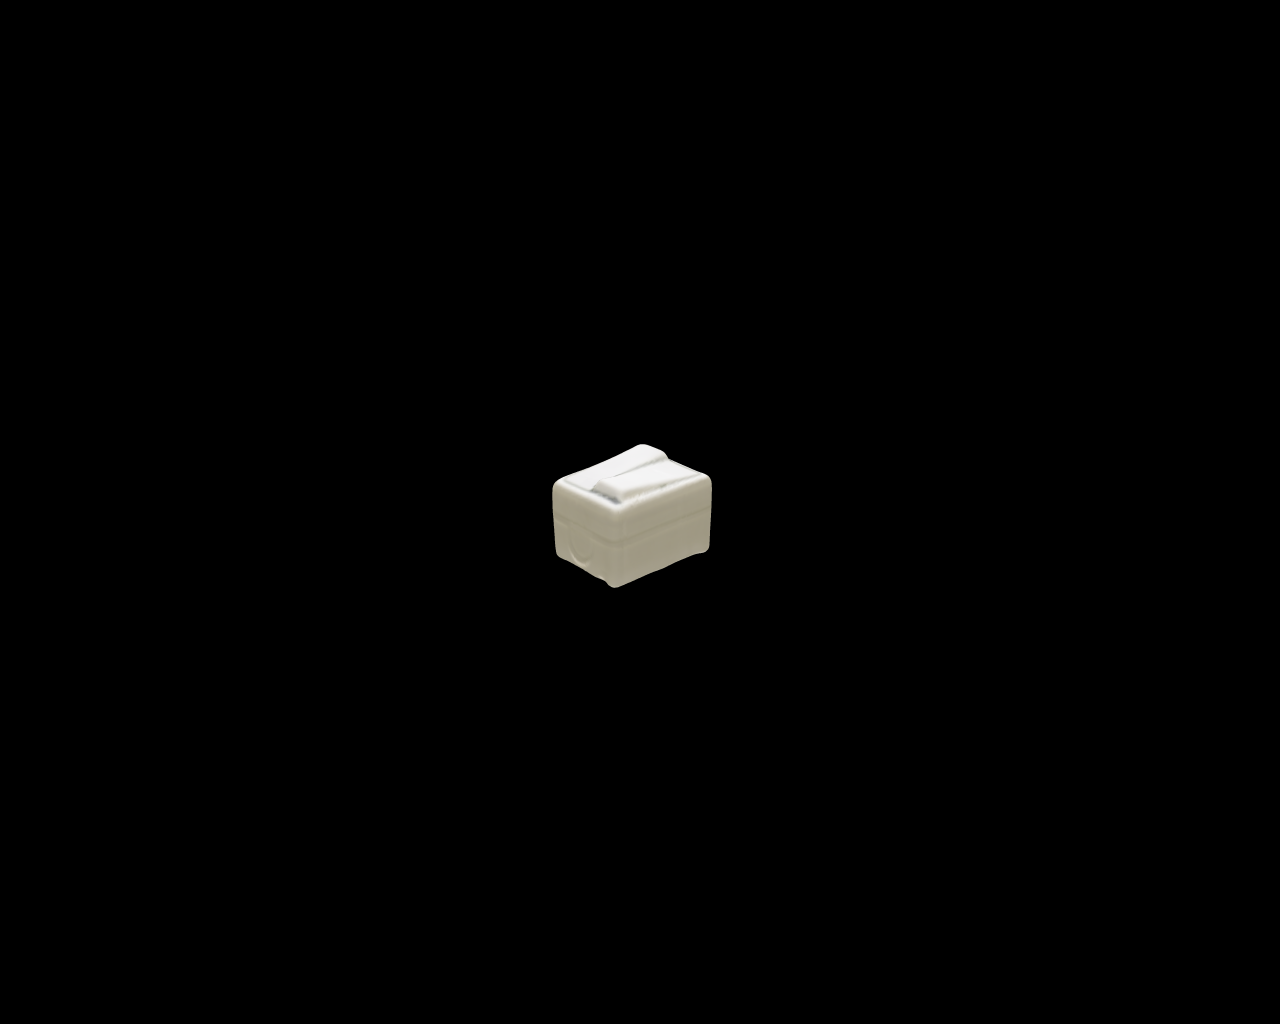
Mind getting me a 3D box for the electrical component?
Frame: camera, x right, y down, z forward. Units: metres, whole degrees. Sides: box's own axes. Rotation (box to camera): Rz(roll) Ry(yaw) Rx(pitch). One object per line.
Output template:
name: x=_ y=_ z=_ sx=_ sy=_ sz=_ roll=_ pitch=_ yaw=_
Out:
electrical component: x=0.001 y=-0.003 z=0.650 sx=0.096 sy=0.061 sz=0.062 roll=-20 pitch=32 yaw=-36
